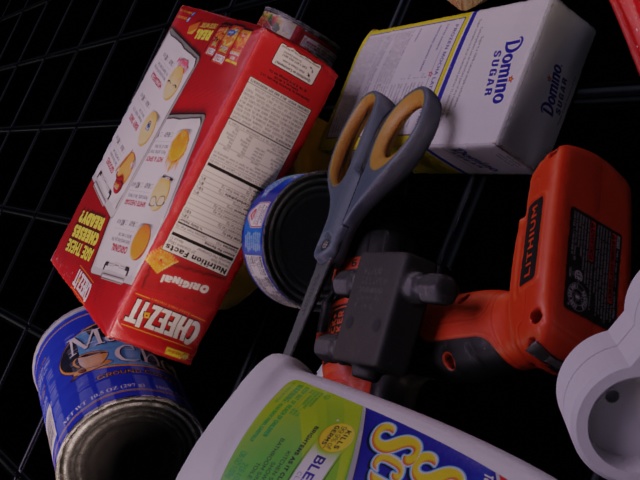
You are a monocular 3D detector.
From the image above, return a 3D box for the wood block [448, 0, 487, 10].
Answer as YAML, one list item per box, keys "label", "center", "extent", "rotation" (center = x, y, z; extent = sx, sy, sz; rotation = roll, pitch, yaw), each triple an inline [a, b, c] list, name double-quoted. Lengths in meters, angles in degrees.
- label: "wood block"
  center: [0.078, -0.235, 0.690]
  extent: [0.090, 0.090, 0.206]
  rotation: [-28, 34, 0]

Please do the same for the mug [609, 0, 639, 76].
- label: "mug"
  center: [0.171, -0.083, 0.436]
  extent: [0.093, 0.081, 0.117]
  rotation: [-22, 7, 18]

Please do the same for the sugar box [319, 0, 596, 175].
- label: "sugar box"
  center: [0.077, -0.087, 0.645]
  extent: [0.177, 0.048, 0.093]
  rotation: [9, 74, 56]

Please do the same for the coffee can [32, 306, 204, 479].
- label: "coffee can"
  center: [-0.146, 0.121, 0.765]
  extent: [0.103, 0.102, 0.140]
  rotation: [-57, 29, 9]

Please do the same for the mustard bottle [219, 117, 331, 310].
- label: "mustard bottle"
  center: [-0.057, -0.004, 0.772]
  extent: [0.192, 0.058, 0.096]
  rotation: [-39, 39, 35]

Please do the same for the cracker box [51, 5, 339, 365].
- label: "cracker box"
  center: [-0.090, -0.044, 0.725]
  extent: [0.214, 0.072, 0.164]
  rotation: [-63, 30, 3]

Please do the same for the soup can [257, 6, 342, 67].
- label: "soup can"
  center: [-0.037, -0.119, 0.827]
  extent: [0.102, 0.068, 0.069]
  rotation: [-61, 29, 3]

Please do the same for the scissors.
- label: "scissors"
  center: [0.020, -0.007, 0.585]
  extent: [0.096, 0.016, 0.201]
  rotation: [-27, 40, 48]

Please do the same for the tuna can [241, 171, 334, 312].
- label: "tuna can"
  center: [-0.004, 0.001, 0.657]
  extent: [0.034, 0.086, 0.086]
  rotation: [2, 67, 60]

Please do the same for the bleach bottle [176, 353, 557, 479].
- label: "bleach bottle"
  center: [0.057, 0.121, 0.439]
  extent: [0.251, 0.068, 0.102]
  rotation: [10, 50, 40]

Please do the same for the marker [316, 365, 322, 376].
- label: "marker"
  center: [-0.004, 0.099, 0.642]
  extent: [0.121, 0.020, 0.020]
  rotation: [-58, 29, 7]

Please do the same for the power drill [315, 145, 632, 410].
- label: "power drill"
  center: [0.072, 0.018, 0.553]
  extent: [0.188, 0.057, 0.184]
  rotation: [-27, 48, 50]
